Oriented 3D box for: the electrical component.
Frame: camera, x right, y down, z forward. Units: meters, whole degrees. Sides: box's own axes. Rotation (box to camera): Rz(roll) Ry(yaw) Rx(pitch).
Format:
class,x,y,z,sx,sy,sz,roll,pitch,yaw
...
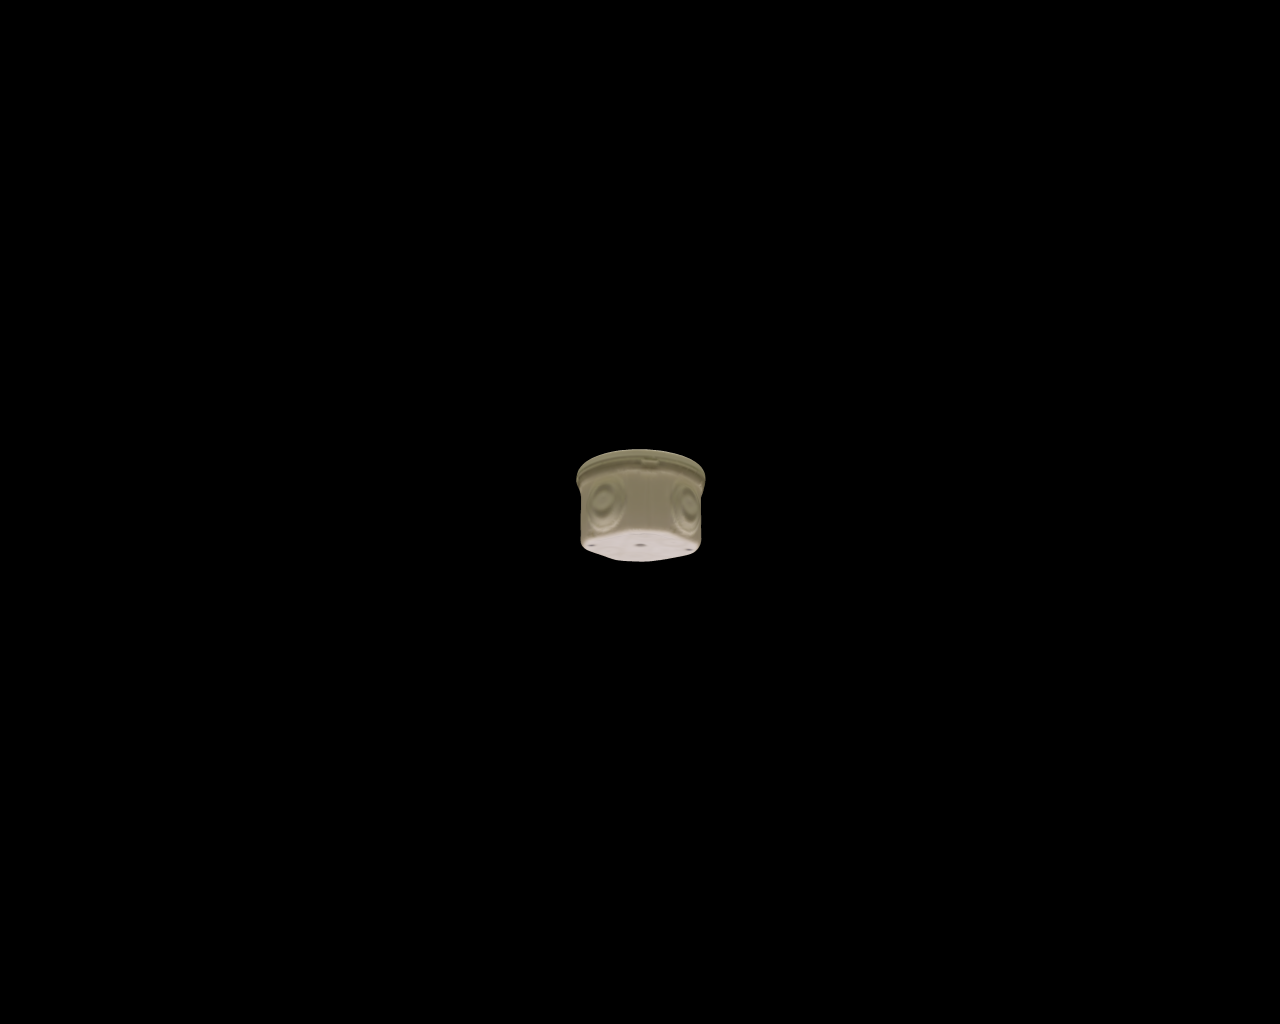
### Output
class,x,y,z,sx,sy,sz,roll,pitch,yaw
electrical component,0.001,-0.003,0.650,0.080,0.051,0.080,0,-18,0
